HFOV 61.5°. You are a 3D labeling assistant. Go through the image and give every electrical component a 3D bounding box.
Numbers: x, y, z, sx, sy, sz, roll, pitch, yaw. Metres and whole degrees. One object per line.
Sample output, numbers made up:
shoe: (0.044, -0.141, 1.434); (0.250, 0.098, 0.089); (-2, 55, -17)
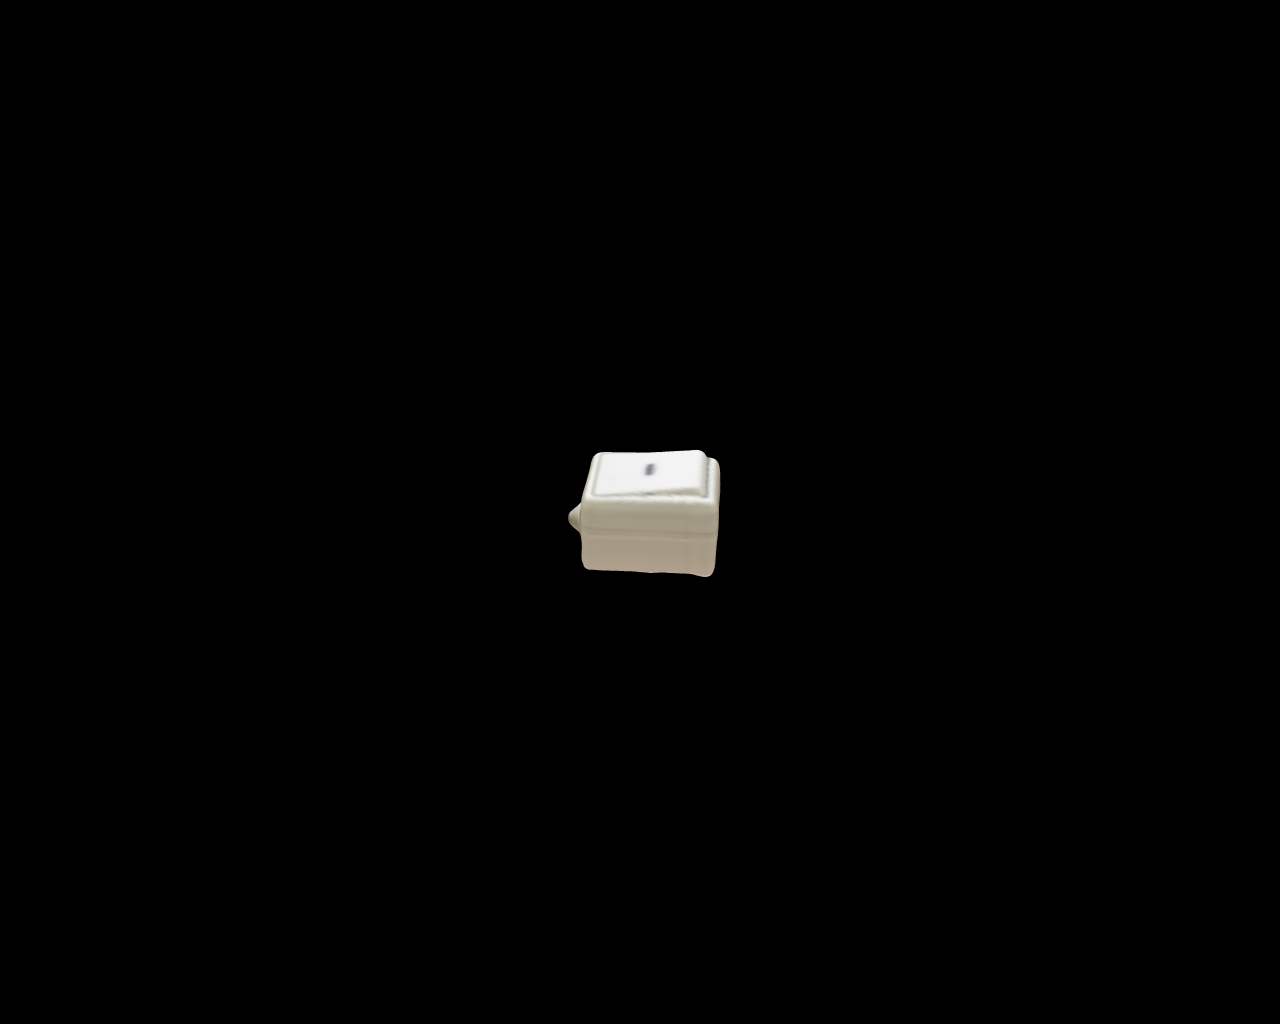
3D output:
electrical component: (0.001, -0.003, 0.650); (0.096, 0.061, 0.062); (3, 32, 5)
